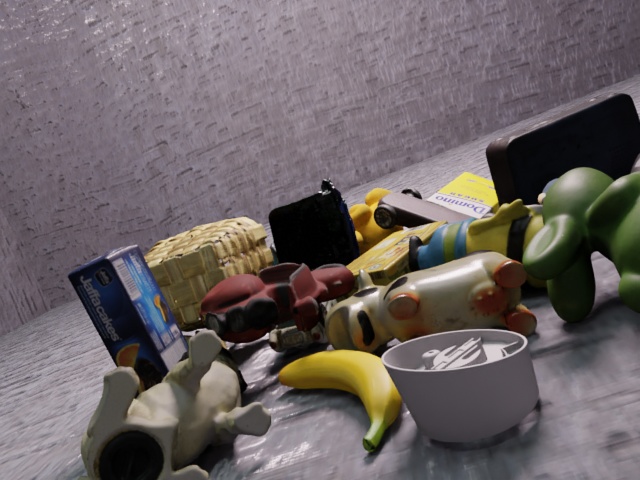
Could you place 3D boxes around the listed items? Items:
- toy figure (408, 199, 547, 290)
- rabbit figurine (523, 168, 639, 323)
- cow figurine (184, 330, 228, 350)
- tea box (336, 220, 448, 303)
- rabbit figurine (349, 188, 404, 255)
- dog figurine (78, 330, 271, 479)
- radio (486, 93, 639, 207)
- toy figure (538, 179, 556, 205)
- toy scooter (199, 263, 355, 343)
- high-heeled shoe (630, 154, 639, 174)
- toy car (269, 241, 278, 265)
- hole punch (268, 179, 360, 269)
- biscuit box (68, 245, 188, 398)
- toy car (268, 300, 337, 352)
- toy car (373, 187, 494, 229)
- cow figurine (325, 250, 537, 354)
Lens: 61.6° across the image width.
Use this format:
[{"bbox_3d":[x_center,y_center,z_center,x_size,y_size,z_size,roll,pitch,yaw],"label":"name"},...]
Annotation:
[{"bbox_3d":[0.184,0.017,0.587,0.180,0.089,0.082,-15,-14,38],"label":"toy figure"},{"bbox_3d":[0.248,-0.002,0.444,0.159,0.121,0.170,-44,24,0],"label":"rabbit figurine"},{"bbox_3d":[-0.177,0.158,0.721,0.167,0.068,0.098,-16,0,25],"label":"cow figurine"},{"bbox_3d":[0.104,0.040,0.706,0.098,0.068,0.169,-15,13,45],"label":"tea box"},{"bbox_3d":[0.048,-0.005,0.895,0.173,0.121,0.162,11,38,-2],"label":"rabbit figurine"},{"bbox_3d":[-0.142,0.169,0.511,0.172,0.121,0.190,-22,-6,-20],"label":"dog figurine"},{"bbox_3d":[0.380,-0.128,0.829,0.230,0.131,0.073,-24,10,-7],"label":"radio"},{"bbox_3d":[0.324,-0.042,0.693,0.064,0.057,0.154,-25,11,22],"label":"toy figure"},{"bbox_3d":[-0.050,0.070,0.581,0.184,0.075,0.135,-16,7,2],"label":"toy scooter"},{"bbox_3d":[0.363,-0.031,0.587,0.145,0.086,0.248,-56,-18,6],"label":"high-heeled shoe"},{"bbox_3d":[-0.040,0.051,0.921,0.103,0.109,0.161,-46,-12,23],"label":"toy car"},{"bbox_3d":[-0.002,-0.002,0.800,0.116,0.142,0.092,-18,-22,13],"label":"hole punch"},{"bbox_3d":[-0.207,0.108,0.622,0.063,0.202,0.059,-21,10,18],"label":"biscuit box"},{"bbox_3d":[-0.016,0.097,0.712,0.074,0.056,0.202,-14,11,11],"label":"toy car"},{"bbox_3d":[0.176,-0.023,0.796,0.202,0.053,0.089,23,35,30],"label":"toy car"},{"bbox_3d":[0.096,0.063,0.527,0.195,0.085,0.127,-19,8,10],"label":"cow figurine"}]
